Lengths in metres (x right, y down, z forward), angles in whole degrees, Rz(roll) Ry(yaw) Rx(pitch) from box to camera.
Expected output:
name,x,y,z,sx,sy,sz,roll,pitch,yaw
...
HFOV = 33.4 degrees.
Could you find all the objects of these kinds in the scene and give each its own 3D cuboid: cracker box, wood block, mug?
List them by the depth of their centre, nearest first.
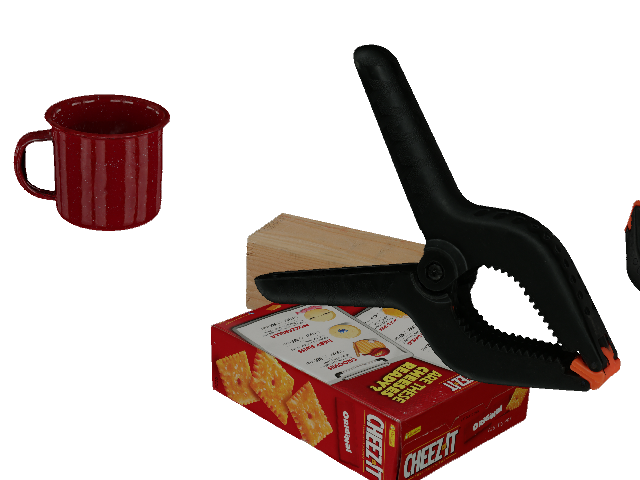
name,x,y,z,sx,sy,sz,roll,pitch,yaw
mug,-0.175,-0.058,0.818,0.117,0.081,0.093,-5,28,-19
cracker box,0.039,0.108,0.874,0.163,0.072,0.214,-19,29,-40
wood block,0.029,0.044,1.174,0.206,0.091,0.090,13,26,22

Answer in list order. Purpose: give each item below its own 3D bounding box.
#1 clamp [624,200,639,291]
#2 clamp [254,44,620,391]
name,x,y,z,sx,sy,sz,roll,pitch,yaw
clamp,0.266,0.036,0.699,0.120,0.039,0.171,-2,45,-19
clamp,0.067,0.003,0.565,0.210,0.165,0.036,29,26,25
